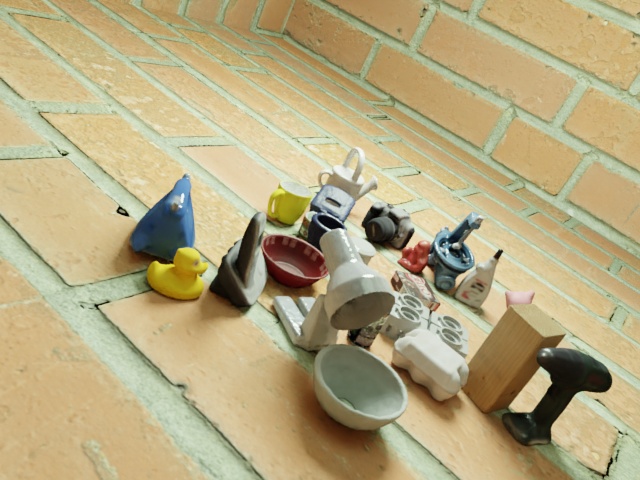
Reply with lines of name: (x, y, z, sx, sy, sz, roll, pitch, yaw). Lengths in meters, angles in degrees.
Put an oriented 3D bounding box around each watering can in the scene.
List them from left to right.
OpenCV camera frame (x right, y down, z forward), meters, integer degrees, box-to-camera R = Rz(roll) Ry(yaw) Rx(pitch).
watering can: (0.081, -0.170, 1.618, 0.173, 0.194, 0.100, 0, 36, -43)

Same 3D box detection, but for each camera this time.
camera: (0.178, -0.048, 1.589, 0.142, 0.101, 0.137, 41, 29, 28)

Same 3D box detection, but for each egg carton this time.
egg carton: (0.216, 0.241, 1.119, 0.150, 0.069, 0.107, 38, 27, 22)

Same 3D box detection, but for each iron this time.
iron: (-0.286, -0.063, 1.131, 0.119, 0.141, 0.258, 19, 26, -15)

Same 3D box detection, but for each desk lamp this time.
desk lamp: (0.022, 0.101, 1.031, 0.118, 0.213, 0.202, 6, 32, -36)

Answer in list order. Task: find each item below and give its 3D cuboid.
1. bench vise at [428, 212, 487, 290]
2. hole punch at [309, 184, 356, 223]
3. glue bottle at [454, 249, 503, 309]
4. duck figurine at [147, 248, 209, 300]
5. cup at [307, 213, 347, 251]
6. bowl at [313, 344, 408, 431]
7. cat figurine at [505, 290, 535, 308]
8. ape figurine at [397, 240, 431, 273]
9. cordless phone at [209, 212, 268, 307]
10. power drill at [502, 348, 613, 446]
bench vise: (0.351, -0.002, 1.527, 0.122, 0.219, 0.207, 13, 28, -26)
hole punch: (0.031, -0.084, 1.530, 0.108, 0.091, 0.101, 29, 25, 5)
glue bottle: (0.418, 0.092, 1.469, 0.078, 0.173, 0.037, 24, 25, -4)
duck figurine: (-0.248, 0.051, 1.017, 0.105, 0.086, 0.077, 17, 27, -20)
cup: (0.012, 0.005, 1.340, 0.092, 0.095, 0.117, 8, 31, -35)
bowl: (0.055, 0.253, 0.938, 0.168, 0.074, 0.167, 22, 26, -11)
cat figurine: (0.516, 0.185, 1.452, 0.127, 0.117, 0.067, 40, 28, 26)
ape figurine: (0.260, 0.039, 1.514, 0.076, 0.092, 0.077, 15, 28, -23)
cordless phone: (-0.125, 0.020, 1.077, 0.094, 0.185, 0.147, 25, 25, -4)
power drill: (0.441, 0.290, 1.079, 0.230, 0.208, 0.075, 9, 31, -33)
